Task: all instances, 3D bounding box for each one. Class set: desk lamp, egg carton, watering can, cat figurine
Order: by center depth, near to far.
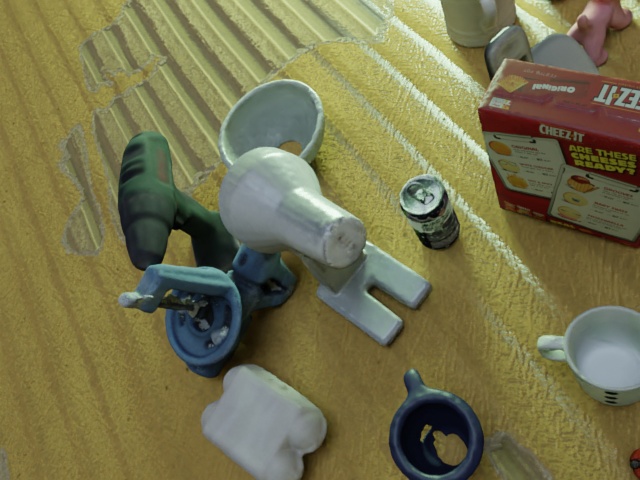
[{"bbox_3d":[0.006,0.002,0.661,0.202,0.214,0.118,33,82,32],"label":"desk lamp"},{"bbox_3d":[-0.067,0.217,0.677,0.149,0.070,0.107,25,78,30],"label":"egg carton"},{"bbox_3d":[0.351,-0.305,0.715,0.067,0.118,0.128,27,79,31],"label":"cat figurine"},{"bbox_3d":[0.197,-0.366,0.764,0.101,0.195,0.172,-39,58,2],"label":"watering can"}]

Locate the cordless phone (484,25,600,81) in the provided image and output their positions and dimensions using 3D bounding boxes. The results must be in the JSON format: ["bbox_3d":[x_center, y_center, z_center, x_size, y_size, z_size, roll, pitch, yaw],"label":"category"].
[{"bbox_3d":[0.254,-0.195,0.665,0.147,0.185,0.094,-48,58,-4],"label":"cordless phone"}]

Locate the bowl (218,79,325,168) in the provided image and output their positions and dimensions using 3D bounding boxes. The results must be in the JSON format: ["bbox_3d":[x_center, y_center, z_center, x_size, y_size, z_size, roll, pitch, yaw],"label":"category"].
[{"bbox_3d":[-0.060,-0.147,0.842,0.167,0.075,0.167,-9,63,19],"label":"bowl"}]

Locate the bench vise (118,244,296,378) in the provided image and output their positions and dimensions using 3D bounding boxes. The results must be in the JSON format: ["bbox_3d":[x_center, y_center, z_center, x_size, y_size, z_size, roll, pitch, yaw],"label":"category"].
[{"bbox_3d":[-0.137,0.053,0.694,0.121,0.220,0.207,13,72,28],"label":"bench vise"}]

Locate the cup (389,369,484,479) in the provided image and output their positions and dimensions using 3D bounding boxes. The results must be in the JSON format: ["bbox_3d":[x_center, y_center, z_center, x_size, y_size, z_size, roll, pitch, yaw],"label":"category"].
[{"bbox_3d":[0.121,0.196,0.592,0.091,0.095,0.117,-26,59,10],"label":"cup"}]

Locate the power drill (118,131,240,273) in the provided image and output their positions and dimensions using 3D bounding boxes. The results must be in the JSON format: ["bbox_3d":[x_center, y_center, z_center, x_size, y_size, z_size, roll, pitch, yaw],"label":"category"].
[{"bbox_3d":[-0.188,-0.027,0.761,0.075,0.209,0.229,-27,59,10],"label":"power drill"}]
